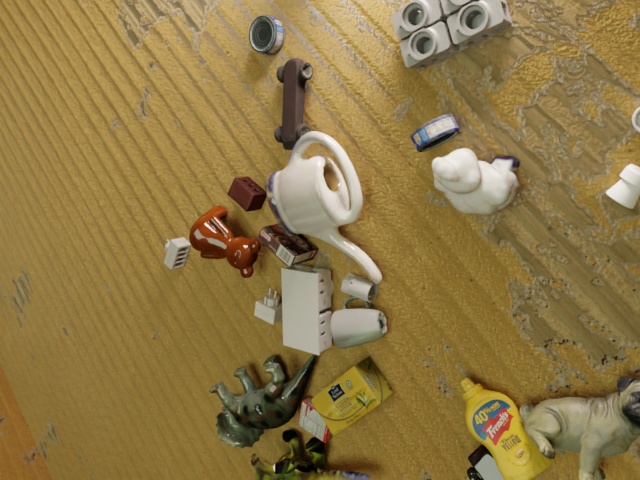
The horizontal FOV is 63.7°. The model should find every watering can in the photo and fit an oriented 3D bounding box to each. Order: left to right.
[{"bbox_3d":[0.003,-0.056,1.114,0.223,0.105,0.346,-14,96,39],"label":"watering can"}]

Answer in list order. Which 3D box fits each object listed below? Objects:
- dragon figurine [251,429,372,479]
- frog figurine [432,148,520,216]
[{"bbox_3d":[-0.027,0.613,1.262,0.410,0.124,0.239,3,117,39],"label":"dragon figurine"},{"bbox_3d":[0.256,-0.095,0.876,0.138,0.161,0.121,23,114,32],"label":"frog figurine"}]
